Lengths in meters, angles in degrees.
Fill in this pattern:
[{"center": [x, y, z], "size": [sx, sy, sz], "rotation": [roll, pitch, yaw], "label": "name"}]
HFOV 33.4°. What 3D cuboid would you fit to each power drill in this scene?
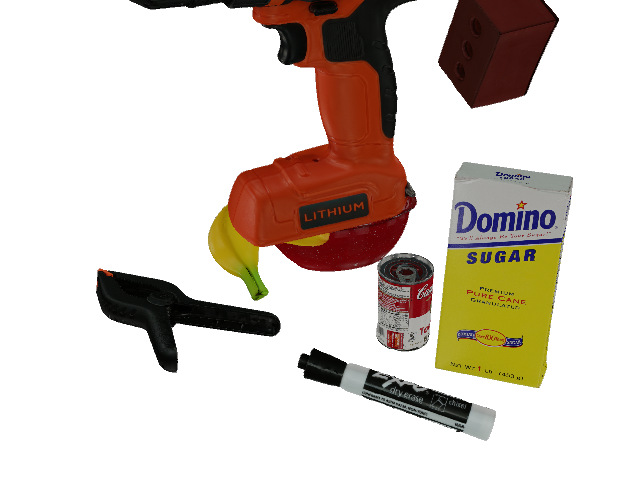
[{"center": [-0.015, -0.090, 0.574], "size": [0.184, 0.188, 0.057], "rotation": [-12, 37, -18], "label": "power drill"}]

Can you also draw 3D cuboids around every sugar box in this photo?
[{"center": [0.150, 0.029, 0.884], "size": [0.093, 0.176, 0.048], "rotation": [9, 25, 15], "label": "sugar box"}]

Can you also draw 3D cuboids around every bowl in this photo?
[{"center": [0.018, -0.009, 1.063], "size": [0.162, 0.055, 0.162], "rotation": [-6, 16, 2], "label": "bowl"}]

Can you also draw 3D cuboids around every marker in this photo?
[{"center": [0.044, 0.091, 0.638], "size": [0.121, 0.020, 0.020], "rotation": [18, 2, 7], "label": "marker"}]

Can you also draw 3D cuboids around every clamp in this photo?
[{"center": [-0.169, 0.078, 1.122], "size": [0.210, 0.036, 0.164], "rotation": [19, 21, 28], "label": "clamp"}]

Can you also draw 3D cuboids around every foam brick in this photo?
[{"center": [0.126, -0.143, 0.769], "size": [0.051, 0.053, 0.078], "rotation": [-18, -31, -22], "label": "foam brick"}]

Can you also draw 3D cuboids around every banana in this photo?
[{"center": [-0.043, -0.004, 0.816], "size": [0.037, 0.069, 0.197], "rotation": [-32, 3, 20], "label": "banana"}]

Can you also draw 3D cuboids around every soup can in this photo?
[{"center": [0.102, 0.076, 1.304], "size": [0.068, 0.102, 0.068], "rotation": [0, 30, 0], "label": "soup can"}]
